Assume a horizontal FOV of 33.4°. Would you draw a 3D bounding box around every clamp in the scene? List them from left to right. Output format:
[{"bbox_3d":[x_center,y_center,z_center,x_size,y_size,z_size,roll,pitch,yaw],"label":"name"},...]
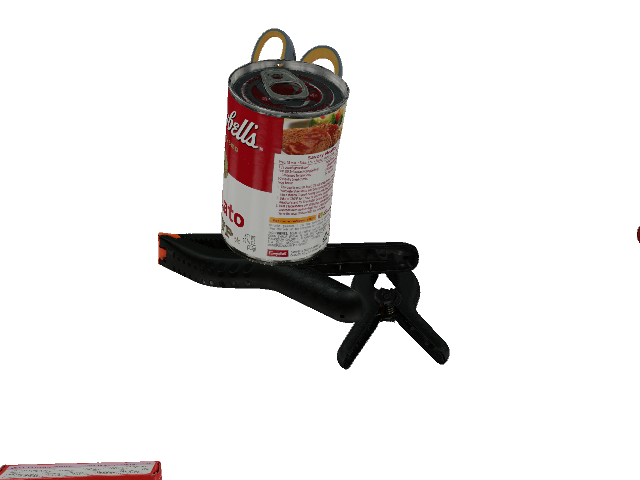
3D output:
[{"bbox_3d":[-0.037,0.022,0.841,0.210,0.036,0.164,6,14,13],"label":"clamp"},{"bbox_3d":[0.085,0.077,1.193,0.120,0.171,0.039,7,-42,1],"label":"clamp"}]

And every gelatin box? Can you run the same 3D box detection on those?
[{"bbox_3d":[-0.128,0.157,0.567,0.089,0.073,0.030,-1,4,-1],"label":"gelatin box"}]

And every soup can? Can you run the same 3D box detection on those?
[{"bbox_3d":[-0.022,-0.045,0.621,0.068,0.102,0.068,5,34,-3],"label":"soup can"}]

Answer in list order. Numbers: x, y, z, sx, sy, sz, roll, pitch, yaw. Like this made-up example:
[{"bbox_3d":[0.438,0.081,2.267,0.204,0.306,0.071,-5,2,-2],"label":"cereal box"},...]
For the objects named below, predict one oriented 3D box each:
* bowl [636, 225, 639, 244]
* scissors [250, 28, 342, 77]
[{"bbox_3d":[0.421,0.023,1.147,0.162,0.055,0.162,-1,25,0],"label":"bowl"},{"bbox_3d":[-0.024,-0.100,1.003,0.096,0.202,0.016,-4,-2,6],"label":"scissors"}]
